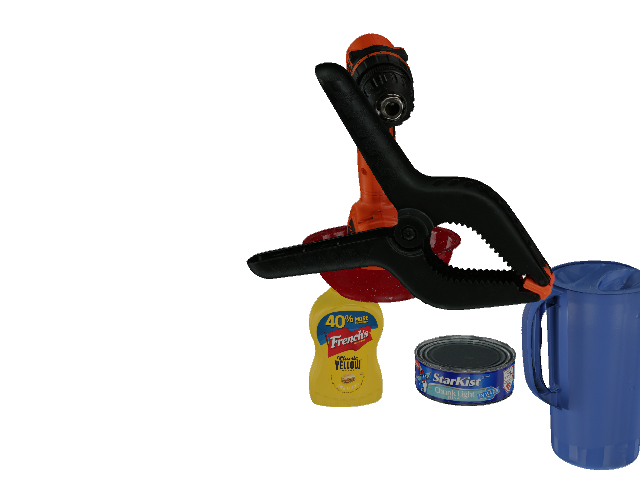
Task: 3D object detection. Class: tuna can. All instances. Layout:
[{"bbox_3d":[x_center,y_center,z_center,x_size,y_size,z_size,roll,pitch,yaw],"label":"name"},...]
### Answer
[{"bbox_3d":[0.123,0.110,0.911,0.086,0.034,0.086,-1,14,0],"label":"tuna can"}]

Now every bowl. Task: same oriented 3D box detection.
[{"bbox_3d":[0.063,0.025,1.087,0.162,0.055,0.162,-3,13,0],"label":"bowl"}]

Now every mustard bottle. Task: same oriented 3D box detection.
[{"bbox_3d":[0.033,0.119,1.382,0.096,0.192,0.058,-1,19,-4],"label":"mustard bottle"}]

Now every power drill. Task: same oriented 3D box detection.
[{"bbox_3d":[0.053,-0.073,0.920,0.057,0.188,0.184,-1,23,-1],"label":"power drill"}]

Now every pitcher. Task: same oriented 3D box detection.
[{"bbox_3d":[0.331,0.154,1.310,0.149,0.243,0.144,4,17,21],"label":"pitcher"}]

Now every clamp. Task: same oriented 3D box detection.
[{"bbox_3d":[0.061,-0.020,0.723,0.210,0.165,0.036,18,24,11],"label":"clamp"}]
